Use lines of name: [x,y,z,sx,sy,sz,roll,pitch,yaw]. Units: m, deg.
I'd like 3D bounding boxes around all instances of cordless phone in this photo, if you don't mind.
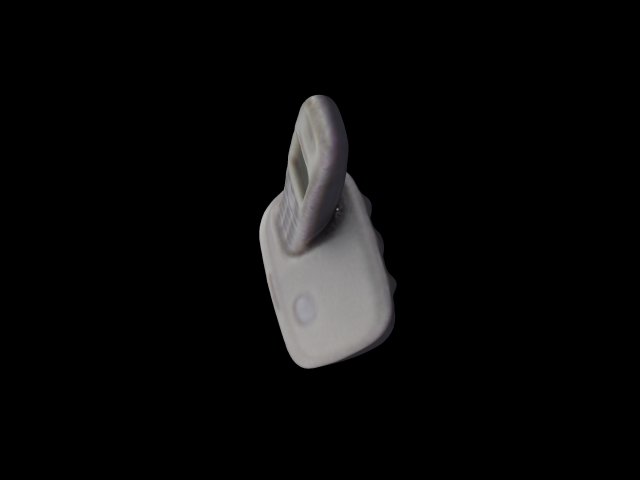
cordless phone: [0.004,0.001,0.400,0.094,0.185,0.147,-17,68,-7]
